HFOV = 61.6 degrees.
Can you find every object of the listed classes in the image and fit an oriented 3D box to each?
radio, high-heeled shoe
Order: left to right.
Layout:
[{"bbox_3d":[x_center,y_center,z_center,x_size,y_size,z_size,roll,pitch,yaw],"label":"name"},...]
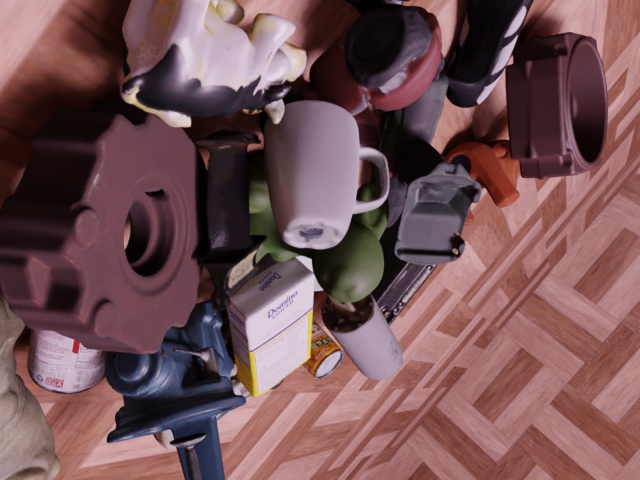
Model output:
[{"bbox_3d":[0.121,0.054,0.884,0.229,0.073,0.131,-53,151,13],"label":"radio"},{"bbox_3d":[0.212,-0.264,0.617,0.145,0.086,0.248,-19,144,-50],"label":"high-heeled shoe"}]

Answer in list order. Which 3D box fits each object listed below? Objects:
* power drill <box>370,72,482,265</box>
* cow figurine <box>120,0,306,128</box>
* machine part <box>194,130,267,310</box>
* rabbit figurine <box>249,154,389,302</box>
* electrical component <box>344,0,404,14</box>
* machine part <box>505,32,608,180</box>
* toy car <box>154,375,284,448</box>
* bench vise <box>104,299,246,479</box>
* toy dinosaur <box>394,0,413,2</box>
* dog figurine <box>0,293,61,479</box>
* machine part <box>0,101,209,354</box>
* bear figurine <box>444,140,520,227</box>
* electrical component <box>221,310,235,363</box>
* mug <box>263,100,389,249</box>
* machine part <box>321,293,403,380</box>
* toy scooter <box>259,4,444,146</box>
[{"bbox_3d":[0.107,-0.062,0.609,0.207,0.086,0.231,-88,-175,-55],"label":"power drill"},{"bbox_3d":[-0.065,-0.120,0.381,0.167,0.068,0.098,0,109,-64],"label":"cow figurine"},{"bbox_3d":[-0.071,-0.020,0.436,0.084,0.039,0.138,-44,138,-61],"label":"machine part"},{"bbox_3d":[-0.001,-0.002,0.536,0.159,0.170,0.121,-16,138,-45],"label":"rabbit figurine"},{"bbox_3d":[0.062,-0.247,0.451,0.075,0.048,0.119,-4,128,-54],"label":"electrical component"},{"bbox_3d":[0.358,-0.196,0.798,0.201,0.087,0.201,-16,101,-45],"label":"machine part"},{"bbox_3d":[-0.127,0.196,0.706,0.202,0.074,0.056,-32,112,-29],"label":"toy car"},{"bbox_3d":[-0.121,0.176,0.508,0.129,0.240,0.223,-15,163,-7],"label":"bench vise"},{"bbox_3d":[0.089,-0.242,0.359,0.405,0.131,0.192,-39,121,-2],"label":"toy dinosaur"},{"bbox_3d":[-0.239,0.116,0.399,0.190,0.121,0.172,-54,154,5],"label":"dog figurine"},{"bbox_3d":[-0.134,-0.007,0.377,0.179,0.056,0.179,4,90,-74],"label":"machine part"},{"bbox_3d":[0.278,-0.100,0.871,0.120,0.132,0.196,-30,163,39],"label":"bear figurine"},{"bbox_3d":[-0.104,0.118,0.676,0.078,0.045,0.102,-27,146,-32],"label":"electrical component"},{"bbox_3d":[0.004,-0.046,0.447,0.109,0.107,0.081,11,151,-18],"label":"mug"},{"bbox_3d":[0.065,0.137,0.776,0.079,0.079,0.243,-43,139,-11],"label":"machine part"},{"bbox_3d":[0.043,-0.134,0.496,0.184,0.075,0.135,-28,162,32],"label":"toy scooter"}]
